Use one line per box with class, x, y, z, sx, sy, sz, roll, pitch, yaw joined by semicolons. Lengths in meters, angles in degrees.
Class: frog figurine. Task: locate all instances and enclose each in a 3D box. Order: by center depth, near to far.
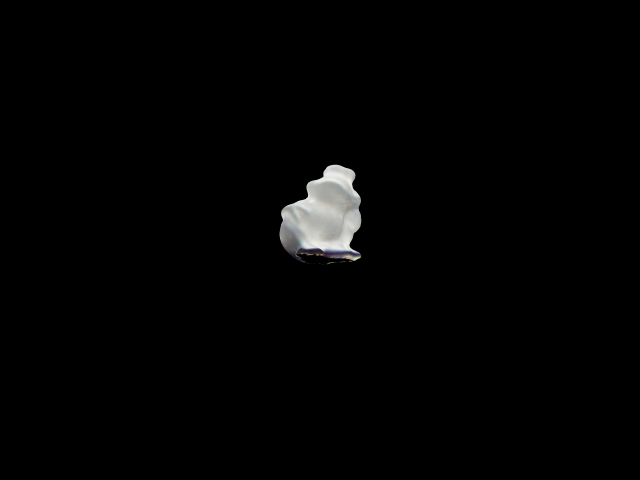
frog figurine;0.003;-0.043;0.850;0.137;0.161;0.121;3;-15;-11
